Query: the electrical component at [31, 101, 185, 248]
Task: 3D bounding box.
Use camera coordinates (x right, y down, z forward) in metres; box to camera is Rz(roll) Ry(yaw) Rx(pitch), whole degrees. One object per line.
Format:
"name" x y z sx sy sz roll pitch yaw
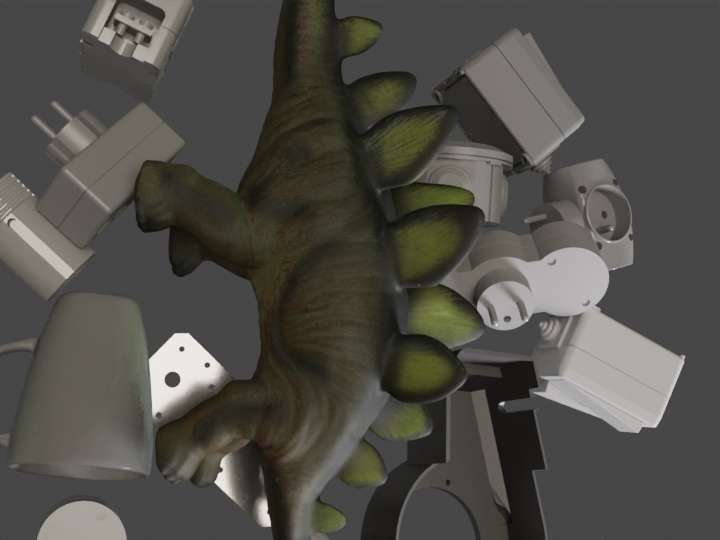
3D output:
"electrical component" -0.164 -0.071 0.653 0.076 0.047 0.083 43 45 -8

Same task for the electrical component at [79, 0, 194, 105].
"electrical component" -0.138 -0.147 0.664 0.050 0.089 0.055 25 78 -12

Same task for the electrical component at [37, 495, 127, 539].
"electrical component" -0.144 0.200 0.633 0.052 0.074 0.138 -28 92 -16

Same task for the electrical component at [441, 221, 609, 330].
"electrical component" 0.092 0.014 0.696 0.138 0.073 0.052 -9 120 3

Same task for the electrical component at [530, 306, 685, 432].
"electrical component" 0.159 0.067 0.737 0.096 0.062 0.061 28 77 -11

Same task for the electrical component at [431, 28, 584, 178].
"electrical component" 0.108 -0.110 0.742 0.061 0.062 0.096 -40 95 -16

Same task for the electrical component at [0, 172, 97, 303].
"electrical component" -0.206 -0.023 0.656 0.081 0.043 0.043 44 75 -7

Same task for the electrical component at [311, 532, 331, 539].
"electrical component" -0.020 0.203 0.683 0.043 0.043 0.081 -41 96 -16

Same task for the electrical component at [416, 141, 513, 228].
"electrical component" 0.060 -0.056 0.715 0.080 0.080 0.051 4 88 -15

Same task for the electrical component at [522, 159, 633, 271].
"electrical component" 0.146 -0.032 0.749 0.079 0.044 0.077 -14 88 -31
